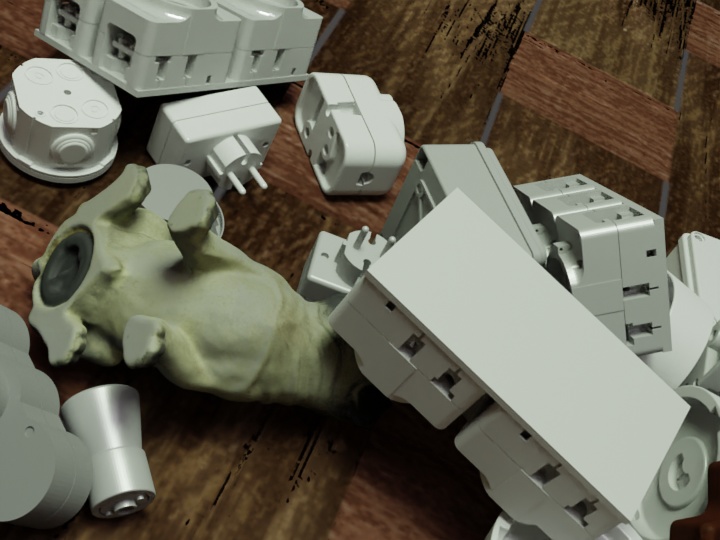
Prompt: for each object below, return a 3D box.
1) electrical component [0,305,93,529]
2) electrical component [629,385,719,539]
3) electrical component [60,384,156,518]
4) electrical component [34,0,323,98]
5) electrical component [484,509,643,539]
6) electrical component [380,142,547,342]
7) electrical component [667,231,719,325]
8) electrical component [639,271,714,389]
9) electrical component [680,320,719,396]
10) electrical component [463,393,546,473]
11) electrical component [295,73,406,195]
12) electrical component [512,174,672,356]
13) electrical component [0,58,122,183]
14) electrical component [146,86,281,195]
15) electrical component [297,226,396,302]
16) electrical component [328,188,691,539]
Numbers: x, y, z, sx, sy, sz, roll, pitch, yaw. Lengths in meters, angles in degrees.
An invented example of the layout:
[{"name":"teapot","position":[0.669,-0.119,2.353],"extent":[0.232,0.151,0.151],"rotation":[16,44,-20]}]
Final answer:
[{"name":"electrical component","position":[-0.196,0.066,0.551],"extent":[0.052,0.073,0.138],"rotation":[-36,64,3]},{"name":"electrical component","position":[0.220,0.134,0.682],"extent":[0.060,0.108,0.108],"rotation":[21,44,-15]},{"name":"electrical component","position":[-0.135,0.101,0.584],"extent":[0.044,0.044,0.065],"rotation":[-4,57,-29]},{"name":"electrical component","position":[-0.125,-0.183,0.788],"extent":[0.105,0.060,0.186],"rotation":[32,28,25]},{"name":"electrical component","position":[0.111,0.186,0.610],"extent":[0.108,0.060,0.108],"rotation":[14,45,-14]},{"name":"electrical component","position":[0.065,-0.013,0.738],"extent":[0.056,0.108,0.108],"rotation":[-4,52,-25]},{"name":"electrical component","position":[0.293,0.037,0.839],"extent":[0.109,0.056,0.108],"rotation":[19,44,-9]},{"name":"electrical component","position":[0.198,0.048,0.757],"extent":[0.064,0.099,0.099],"rotation":[33,44,-3]},{"name":"electrical component","position":[0.265,0.078,0.760],"extent":[0.059,0.095,0.053],"rotation":[28,44,0]},{"name":"electrical component","position":[0.110,0.097,0.693],"extent":[0.054,0.059,0.095],"rotation":[-20,61,-38]},{"name":"electrical component","position":[-0.005,-0.104,0.826],"extent":[0.059,0.053,0.095],"rotation":[-2,51,-28]},{"name":"electrical component","position":[0.150,-0.004,0.733],"extent":[0.062,0.089,0.150],"rotation":[-10,17,-6]},{"name":"electrical component","position":[-0.202,-0.102,0.729],"extent":[0.080,0.051,0.080],"rotation":[14,46,-14]},{"name":"electrical component","position":[-0.095,-0.083,0.768],"extent":[0.083,0.047,0.075],"rotation":[-19,63,-38]},{"name":"electrical component","position":[0.000,0.000,0.716],"extent":[0.066,0.076,0.047],"rotation":[21,45,-7]},{"name":"electrical component","position":[0.084,0.056,0.612],"extent":[0.186,0.060,0.105],"rotation":[44,44,4]}]
